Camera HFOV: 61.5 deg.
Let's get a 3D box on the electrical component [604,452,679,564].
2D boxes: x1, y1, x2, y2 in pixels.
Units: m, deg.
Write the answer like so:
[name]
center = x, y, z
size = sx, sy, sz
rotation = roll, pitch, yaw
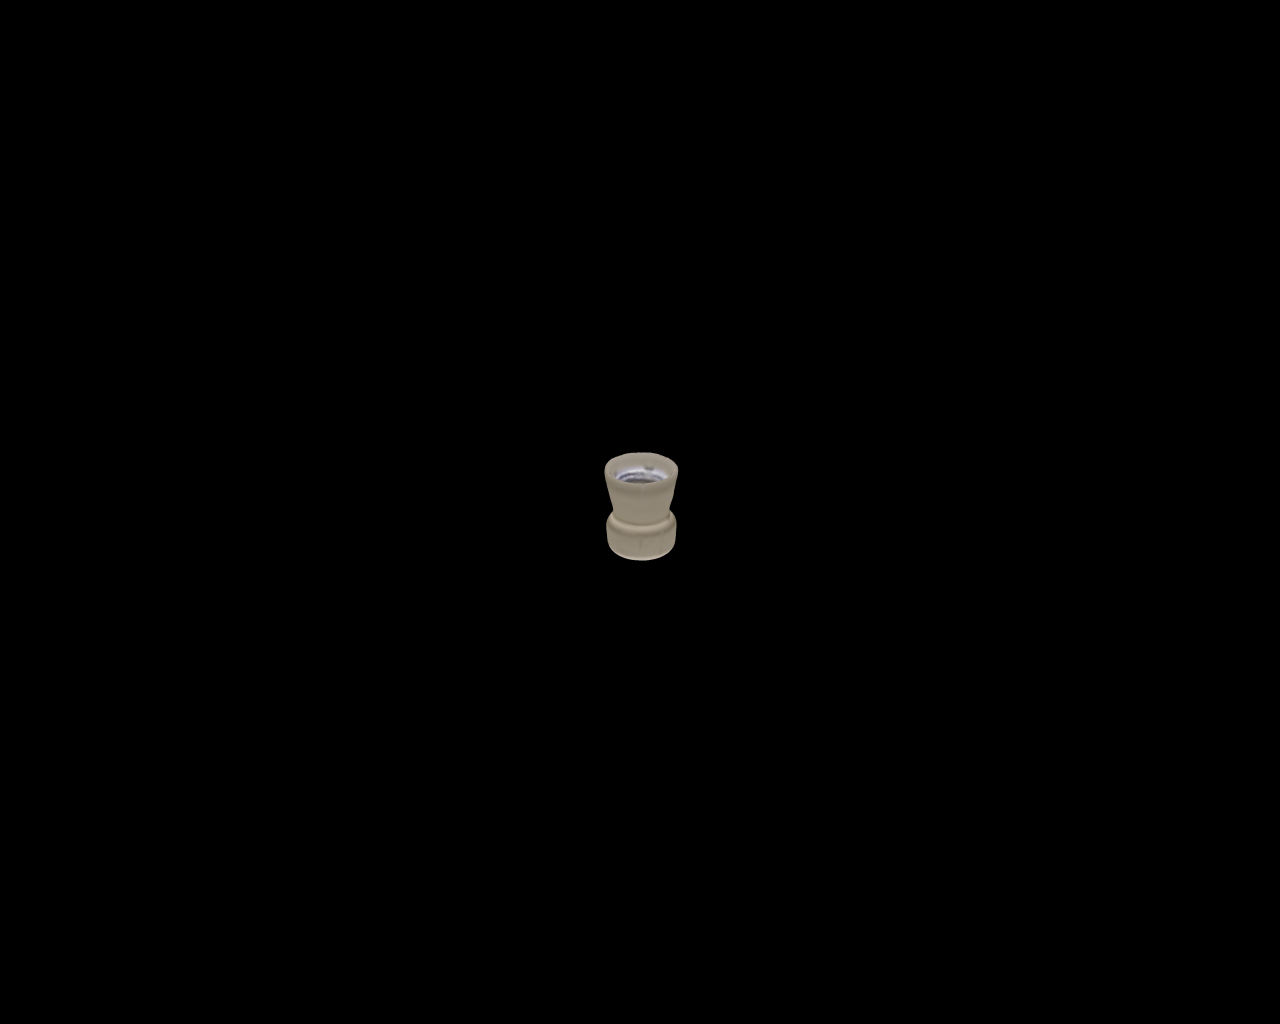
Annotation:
[electrical component]
center = 0.001, -0.003, 0.650
size = 0.045, 0.055, 0.045
rotation = 0, 28, 0
